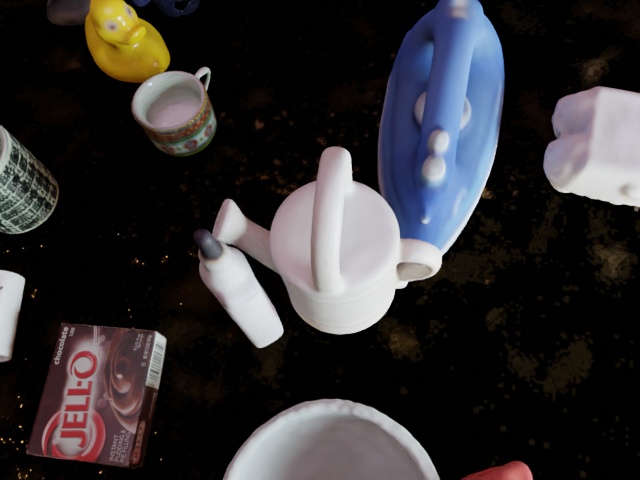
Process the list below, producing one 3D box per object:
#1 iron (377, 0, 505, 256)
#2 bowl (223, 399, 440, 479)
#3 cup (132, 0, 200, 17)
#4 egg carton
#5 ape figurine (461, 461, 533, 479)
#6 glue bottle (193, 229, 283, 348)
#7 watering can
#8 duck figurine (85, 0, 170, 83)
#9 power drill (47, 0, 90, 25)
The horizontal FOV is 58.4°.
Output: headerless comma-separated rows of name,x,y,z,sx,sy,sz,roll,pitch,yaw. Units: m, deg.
iron,0.109,-0.108,0.514,0.118,0.141,0.258,8,68,9
bowl,0.009,0.209,0.425,0.167,0.075,0.167,-2,67,4
cup,-0.174,-0.289,0.641,0.091,0.095,0.118,11,68,10
egg carton,0.286,-0.079,0.525,0.150,0.069,0.107,13,69,10
ape figurine,0.134,0.196,0.409,0.076,0.092,0.078,25,71,15
glue bottle,-0.069,0.032,0.453,0.037,0.173,0.078,-33,68,-9
watering can,0.004,0.004,0.447,0.173,0.194,0.101,-13,66,0
duck figurine,-0.221,-0.230,0.625,0.104,0.086,0.077,34,74,17
power drill,-0.304,-0.340,0.613,0.075,0.208,0.229,-6,67,3
